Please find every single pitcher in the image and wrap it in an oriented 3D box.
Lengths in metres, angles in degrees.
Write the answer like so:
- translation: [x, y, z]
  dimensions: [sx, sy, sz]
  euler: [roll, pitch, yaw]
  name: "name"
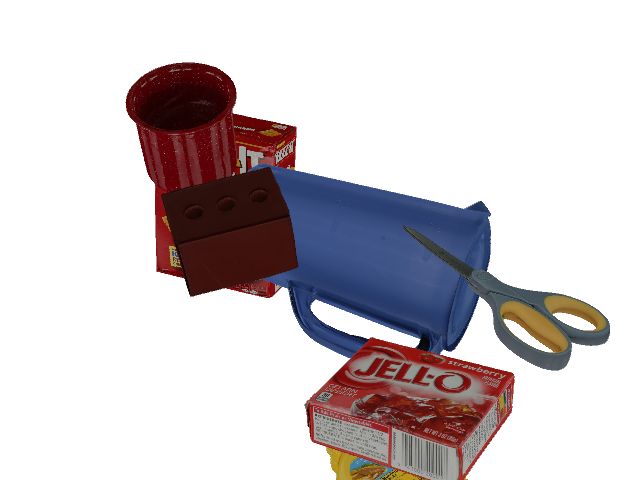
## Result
- translation: [0.030, 0.017, 1.005]
  dimensions: [0.243, 0.145, 0.149]
  euler: [16, 20, 18]
  name: "pitcher"

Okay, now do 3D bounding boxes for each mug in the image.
- translation: [-0.111, -0.102, 0.928]
  dimensions: [0.093, 0.117, 0.081]
  euler: [12, -41, 13]
  name: "mug"

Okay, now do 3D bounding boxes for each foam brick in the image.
- translation: [-0.059, -0.006, 0.708]
  dimensions: [0.078, 0.051, 0.053]
  euler: [-15, 43, -8]
  name: "foam brick"

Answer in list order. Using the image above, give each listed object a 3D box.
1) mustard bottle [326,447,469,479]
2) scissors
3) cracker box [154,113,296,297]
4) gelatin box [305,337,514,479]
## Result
- translation: [0.071, 0.224, 0.962]
  dimensions: [0.096, 0.058, 0.192]
  euler: [-19, 27, -34]
  name: "mustard bottle"
- translation: [0.146, 0.035, 0.826]
  dimensions: [0.096, 0.016, 0.202]
  euler: [-4, 31, -20]
  name: "scissors"
- translation: [-0.121, -0.047, 1.322]
  dimensions: [0.164, 0.214, 0.072]
  euler: [13, 30, 17]
  name: "cracker box"
- translation: [0.048, 0.088, 0.567]
  dimensions: [0.089, 0.030, 0.073]
  euler: [13, 30, 29]
  name: "gelatin box"
